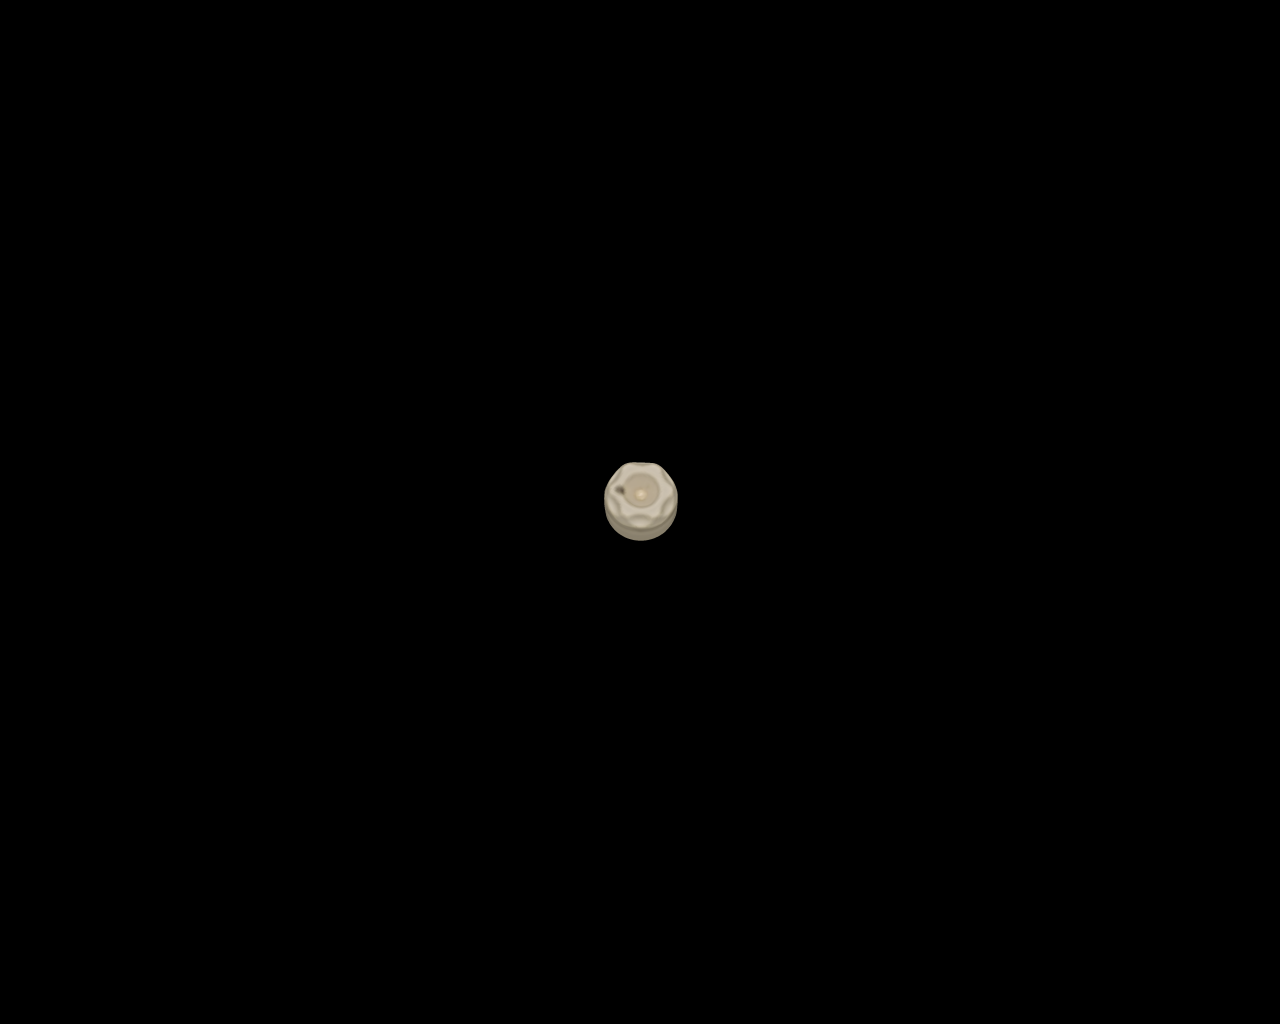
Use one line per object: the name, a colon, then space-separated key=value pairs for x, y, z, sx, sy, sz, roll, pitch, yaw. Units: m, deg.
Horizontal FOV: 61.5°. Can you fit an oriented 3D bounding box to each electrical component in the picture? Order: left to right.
electrical component: x=0.001 y=-0.003 z=0.650 sx=0.043 sy=0.043 sz=0.062 roll=0 pitch=-21 yaw=0
